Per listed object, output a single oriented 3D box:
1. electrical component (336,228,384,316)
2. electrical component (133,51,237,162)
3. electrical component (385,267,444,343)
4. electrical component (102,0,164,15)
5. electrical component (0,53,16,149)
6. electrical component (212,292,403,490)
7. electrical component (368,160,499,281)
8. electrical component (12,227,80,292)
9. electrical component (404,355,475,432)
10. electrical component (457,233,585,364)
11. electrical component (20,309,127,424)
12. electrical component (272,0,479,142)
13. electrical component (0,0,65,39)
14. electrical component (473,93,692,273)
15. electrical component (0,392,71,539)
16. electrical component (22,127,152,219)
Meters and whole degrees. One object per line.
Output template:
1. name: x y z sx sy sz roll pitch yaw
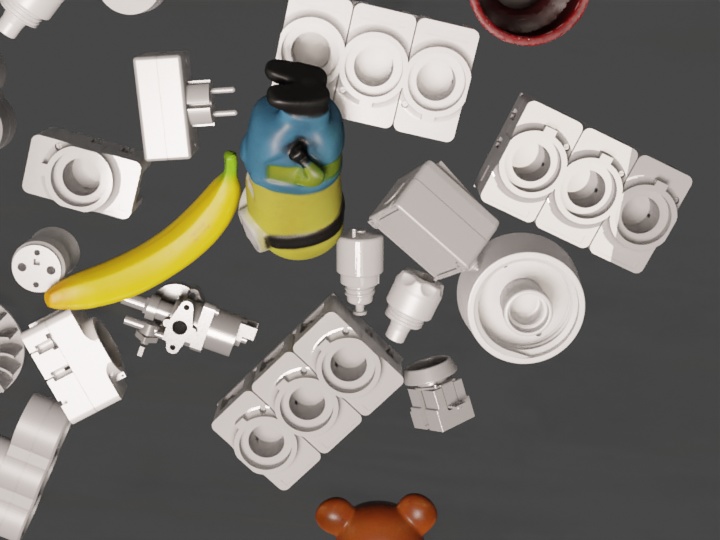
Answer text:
1. electrical component: 0.000 0.000 0.917 0.040 0.040 0.078 0 106 0
2. electrical component: -0.138 -0.135 0.874 0.076 0.047 0.083 -3 106 1
3. electrical component: 0.042 0.032 0.925 0.043 0.043 0.062 23 106 -6
4. electrical component: -0.179 -0.266 0.823 0.052 0.073 0.138 1 106 0
5. electrical component: -0.318 -0.156 0.854 0.052 0.073 0.138 -7 106 2
6. electrical component: -0.045 0.107 0.936 0.150 0.061 0.089 -44 102 11
7. electrical component: 0.068 -0.038 0.888 0.096 0.062 0.061 41 70 -10
8. electrical component: -0.265 -0.009 0.907 0.045 0.055 0.045 0 106 0
9. electrical component: 0.067 0.107 0.941 0.048 0.066 0.055 -21 98 -30
10. electrical component: 0.139 0.028 0.914 0.108 0.060 0.108 0 106 0
11. electrical component: -0.242 0.077 0.929 0.056 0.050 0.089 -27 100 -1
12. electrical component: 0.011 -0.164 0.858 0.150 0.061 0.089 12 106 -3
13. electrical component: -0.264 -0.213 0.854 0.043 0.043 0.062 39 104 -10
14. electrical component: 0.182 -0.071 0.885 0.150 0.061 0.089 25 105 -7
15. electrical component: -0.313 0.170 0.959 0.074 0.052 0.138 23 104 -6
16. electrical component: -0.225 -0.080 0.886 0.089 0.055 0.050 15 105 -4
